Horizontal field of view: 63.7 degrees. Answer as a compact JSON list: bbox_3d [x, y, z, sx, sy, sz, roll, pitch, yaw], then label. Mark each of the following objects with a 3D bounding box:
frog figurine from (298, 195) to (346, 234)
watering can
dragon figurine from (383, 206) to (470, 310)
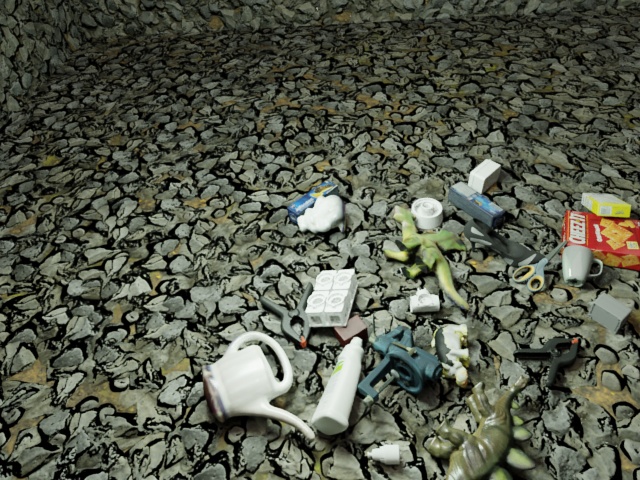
[{"bbox_3d":[0.005,-0.087,1.727,0.159,0.120,0.140,0,62,-9],"label":"frog figurine"},{"bbox_3d":[-0.165,0.376,1.270,0.225,0.101,0.354,-21,46,-14],"label":"watering can"},{"bbox_3d":[0.356,0.035,1.579,0.245,0.119,0.416,-27,55,-31],"label":"dragon figurine"}]
